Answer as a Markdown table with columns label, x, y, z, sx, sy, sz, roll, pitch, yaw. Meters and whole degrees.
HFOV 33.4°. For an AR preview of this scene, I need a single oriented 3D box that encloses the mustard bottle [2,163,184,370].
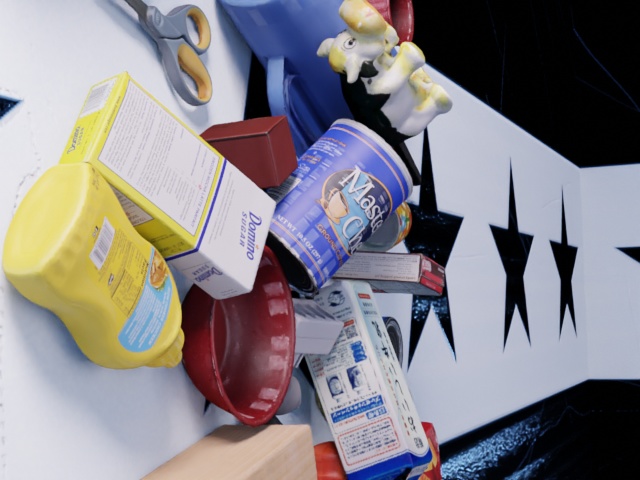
| label | x | y | z | sx | sy | sz | roll | pitch | yaw |
| --- | --- | --- | --- | --- | --- | --- | --- | --- | --- |
| mustard bottle | -0.148 | 0.038 | 0.768 | 0.191 | 0.058 | 0.096 | 59 | 36 | -47 |

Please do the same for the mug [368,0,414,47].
| label | x | y | z | sx | sy | sz | roll | pitch | yaw |
| --- | --- | --- | --- | --- | --- | --- | --- | --- | --- |
| mug | 0.059 | -0.257 | 1.267 | 0.093 | 0.082 | 0.117 | 30 | 60 | -63 |

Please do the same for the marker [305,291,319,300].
| label | x | y | z | sx | sy | sz | roll | pitch | yaw |
| --- | --- | --- | --- | --- | --- | --- | --- | --- | --- |
| marker | -0.007 | 0.001 | 1.079 | 0.020 | 0.020 | 0.121 | 40 | 50 | -60 |

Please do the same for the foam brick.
| label | x | y | z | sx | sy | sz | roll | pitch | yaw |
| --- | --- | --- | --- | --- | --- | --- | --- | --- | --- |
| foam brick | -0.066 | -0.076 | 0.952 | 0.053 | 0.078 | 0.051 | -50 | 131 | -58 |

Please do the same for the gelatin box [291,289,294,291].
| label | x | y | z | sx | sy | sz | roll | pitch | yaw |
| --- | --- | --- | --- | --- | --- | --- | --- | --- | --- |
| gelatin box | -0.029 | 0.015 | 1.091 | 0.089 | 0.030 | 0.073 | 7 | 81 | -67 |

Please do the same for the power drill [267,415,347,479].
| label | x | y | z | sx | sy | sz | roll | pitch | yaw |
| --- | --- | --- | --- | --- | --- | --- | --- | --- | --- |
| power drill | -0.019 | 0.252 | 1.054 | 0.187 | 0.057 | 0.184 | -1 | 86 | -66 |

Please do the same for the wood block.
| label | x | y | z | sx | sy | sz | roll | pitch | yaw |
| --- | --- | --- | --- | --- | --- | --- | --- | --- | --- |
| wood block | -0.082 | 0.222 | 0.861 | 0.205 | 0.091 | 0.090 | -21 | 107 | -66 |

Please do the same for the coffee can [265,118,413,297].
| label | x | y | z | sx | sy | sz | roll | pitch | yaw |
| --- | --- | --- | --- | --- | --- | --- | --- | --- | --- |
| coffee can | 0.005 | -0.031 | 1.008 | 0.140 | 0.103 | 0.102 | -46 | 137 | -18 |

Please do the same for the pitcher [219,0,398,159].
| label | x | y | z | sx | sy | sz | roll | pitch | yaw |
| --- | --- | --- | --- | --- | --- | --- | --- | --- | --- |
| pitcher | -0.007 | -0.190 | 1.056 | 0.242 | 0.145 | 0.149 | 49 | 11 | -50 |

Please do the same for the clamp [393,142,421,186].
| label | x | y | z | sx | sy | sz | roll | pitch | yaw |
| --- | --- | --- | --- | --- | --- | --- | --- | --- | --- |
| clamp | 0.089 | -0.134 | 1.382 | 0.164 | 0.036 | 0.210 | -40 | 124 | -63 |

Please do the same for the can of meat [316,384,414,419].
| label | x | y | z | sx | sy | sz | roll | pitch | yaw |
| --- | --- | --- | --- | --- | --- | --- | --- | --- | --- |
| can of meat | 0.053 | 0.182 | 1.196 | 0.102 | 0.084 | 0.057 | 62 | 33 | -45 |

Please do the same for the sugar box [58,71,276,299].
| label | x | y | z | sx | sy | sz | roll | pitch | yaw |
| --- | --- | --- | --- | --- | --- | --- | --- | --- | --- |
| sugar box | -0.113 | -0.038 | 0.817 | 0.176 | 0.048 | 0.093 | 44 | 46 | -36 |

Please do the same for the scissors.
| label | x | y | z | sx | sy | sz | roll | pitch | yaw |
| --- | --- | --- | --- | --- | --- | --- | --- | --- | --- |
| scissors | -0.133 | -0.193 | 0.884 | 0.201 | 0.016 | 0.096 | 60 | 32 | -51 |

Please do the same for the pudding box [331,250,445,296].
| label | x | y | z | sx | sy | sz | roll | pitch | yaw |
| --- | --- | --- | --- | --- | --- | --- | --- | --- | --- |
| pudding box | 0.079 | 0.038 | 1.236 | 0.090 | 0.114 | 0.039 | 30 | 64 | -63 |

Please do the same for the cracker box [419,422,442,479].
| label | x | y | z | sx | sy | sz | roll | pitch | yaw |
| --- | --- | --- | --- | --- | --- | --- | --- | --- | --- |
| cracker box | 0.086 | 0.327 | 1.271 | 0.213 | 0.072 | 0.164 | -25 | 110 | -65 |

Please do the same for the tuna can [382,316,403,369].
| label | x | y | z | sx | sy | sz | roll | pitch | yaw |
| --- | --- | --- | --- | --- | --- | --- | --- | --- | --- |
| tuna can | 0.074 | 0.137 | 1.317 | 0.086 | 0.034 | 0.086 | -2 | 90 | -67 |

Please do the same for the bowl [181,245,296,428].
| label | x | y | z | sx | sy | sz | roll | pitch | yaw |
| --- | --- | --- | --- | --- | --- | --- | --- | --- | --- |
| bowl | -0.078 | 0.081 | 0.932 | 0.162 | 0.055 | 0.162 | -3 | 90 | -67 |
